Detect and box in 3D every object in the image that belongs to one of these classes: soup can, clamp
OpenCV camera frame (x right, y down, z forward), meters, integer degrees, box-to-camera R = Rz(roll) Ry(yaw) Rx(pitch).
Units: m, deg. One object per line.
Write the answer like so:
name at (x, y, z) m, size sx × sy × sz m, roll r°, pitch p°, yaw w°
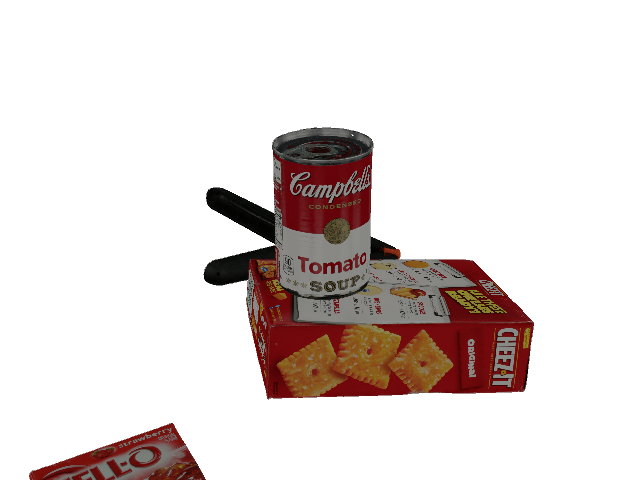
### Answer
soup can at (0.001, -0.019, 0.731) m, size 0.068 × 0.102 × 0.068 m, roll 0°, pitch 24°, yaw 0°
clamp at (-0.023, 0.012, 1.080) m, size 0.210 × 0.036 × 0.164 m, roll 13°, pitch 31°, yaw -5°

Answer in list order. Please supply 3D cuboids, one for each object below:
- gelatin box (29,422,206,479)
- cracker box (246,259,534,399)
gelatin box at (-0.111, 0.144, 0.597) m, size 0.089 × 0.030 × 0.073 m, roll -16°, pitch 28°, yaw -20°
cracker box at (0.050, 0.072, 0.910) m, size 0.213 × 0.072 × 0.164 m, roll 1°, pitch 17°, yaw -10°
